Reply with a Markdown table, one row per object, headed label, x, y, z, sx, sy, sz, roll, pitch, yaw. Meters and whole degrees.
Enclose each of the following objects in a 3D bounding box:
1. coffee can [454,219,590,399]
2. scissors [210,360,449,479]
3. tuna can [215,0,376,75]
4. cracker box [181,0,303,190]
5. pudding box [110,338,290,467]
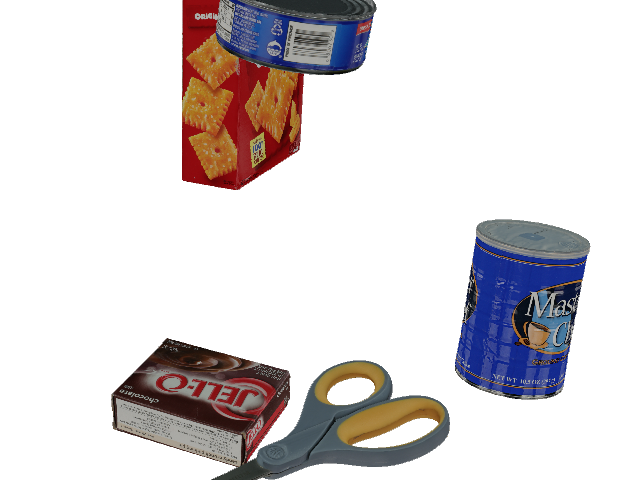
| label | x | y | z | sx | sy | sz | roll | pitch | yaw |
| --- | --- | --- | --- | --- | --- | --- | --- | --- | --- |
| coffee can | 0.184 | 0.061 | 0.984 | 0.103 | 0.140 | 0.103 | 6 | 16 | -2 |
| scissors | -0.025 | 0.114 | 0.620 | 0.201 | 0.016 | 0.096 | -9 | 32 | -15 |
| tuna can | -0.014 | -0.120 | 0.587 | 0.086 | 0.034 | 0.086 | 9 | 25 | -4 |
| cracker box | -0.071 | -0.175 | 1.059 | 0.072 | 0.214 | 0.164 | 11 | 22 | 19 |
| pudding box | -0.091 | 0.124 | 0.825 | 0.114 | 0.039 | 0.090 | 11 | 26 | 17 |
